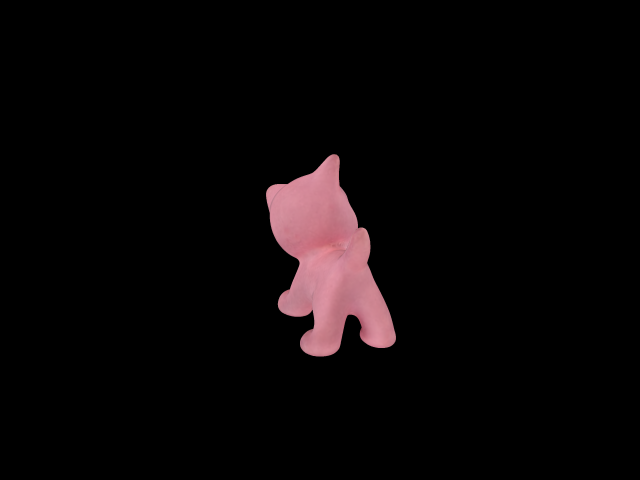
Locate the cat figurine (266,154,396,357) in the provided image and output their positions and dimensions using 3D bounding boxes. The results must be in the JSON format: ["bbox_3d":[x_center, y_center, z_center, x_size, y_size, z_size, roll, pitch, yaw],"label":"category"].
[{"bbox_3d":[0.004,0.001,0.400,0.067,0.118,0.127,-7,19,-20],"label":"cat figurine"}]
